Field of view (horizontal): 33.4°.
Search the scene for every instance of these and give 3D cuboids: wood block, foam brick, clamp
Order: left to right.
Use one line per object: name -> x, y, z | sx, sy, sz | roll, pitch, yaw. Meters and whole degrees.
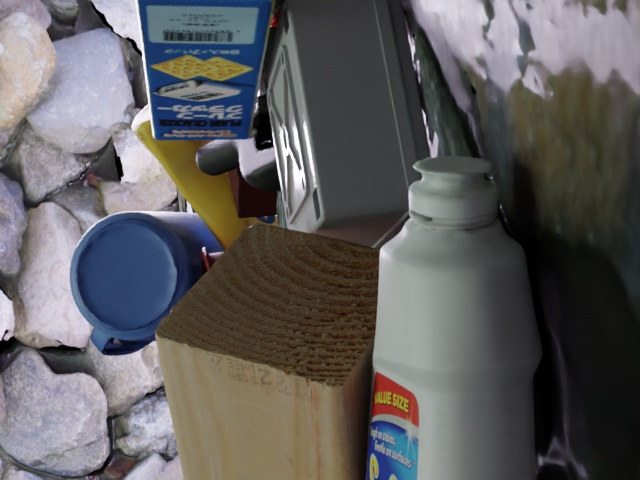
clamp -> -0.039, -0.071, 0.722 | 0.120, 0.039, 0.171 | -61, 23, 19
foam brick -> -0.045, -0.064, 0.837 | 0.051, 0.053, 0.078 | 96, 162, -52
wood block -> -0.005, 0.107, 0.509 | 0.090, 0.090, 0.206 | -51, -34, -46

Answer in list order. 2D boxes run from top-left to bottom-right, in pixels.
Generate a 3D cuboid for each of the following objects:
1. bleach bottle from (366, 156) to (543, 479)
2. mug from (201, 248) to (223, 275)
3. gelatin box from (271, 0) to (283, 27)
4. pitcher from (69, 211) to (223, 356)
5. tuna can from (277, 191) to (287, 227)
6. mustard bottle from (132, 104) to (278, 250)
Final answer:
bleach bottle -> 0.048, 0.091, 0.414 | 0.102, 0.068, 0.251 | -125, 31, -70
mug -> -0.046, 0.055, 0.847 | 0.117, 0.081, 0.093 | -109, 16, -50
gelatin box -> -0.019, -0.183, 0.671 | 0.073, 0.030, 0.089 | -168, 70, -78
pitcher -> -0.144, 0.042, 0.991 | 0.242, 0.145, 0.149 | 11, -97, -79
tuna can -> -0.005, 0.001, 0.713 | 0.086, 0.033, 0.086 | 172, 90, -80
mustard bottle -> -0.083, -0.038, 0.913 | 0.191, 0.058, 0.096 | 56, -176, -18
